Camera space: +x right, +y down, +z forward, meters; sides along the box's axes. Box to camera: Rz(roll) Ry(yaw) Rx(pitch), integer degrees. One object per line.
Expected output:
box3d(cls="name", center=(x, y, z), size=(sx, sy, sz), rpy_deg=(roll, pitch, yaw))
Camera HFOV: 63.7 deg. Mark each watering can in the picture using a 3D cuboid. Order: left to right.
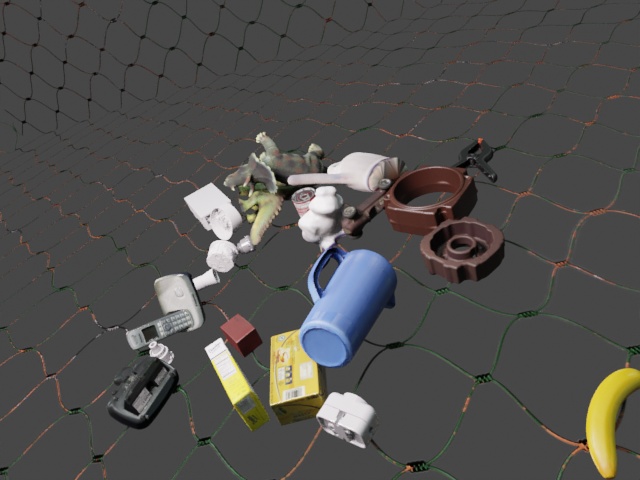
box3d(cls="watering can", center=(0.100, -0.184, 1.459), size=(0.351, 0.102, 0.226), rpy_deg=(-21, 27, -36))

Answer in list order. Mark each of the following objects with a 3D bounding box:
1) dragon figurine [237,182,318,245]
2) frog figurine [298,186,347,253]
box3d(cls="dragon figurine", center=(-0.114, -0.120, 1.532), size=(0.243, 0.119, 0.419), rpy_deg=(-16, 36, -6))
box3d(cls="frog figurine", center=(0.004, -0.067, 1.334), size=(0.138, 0.156, 0.124), rpy_deg=(-30, 33, -13))
